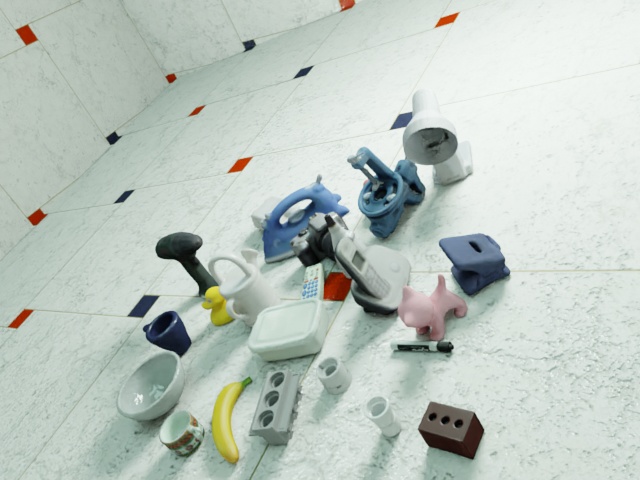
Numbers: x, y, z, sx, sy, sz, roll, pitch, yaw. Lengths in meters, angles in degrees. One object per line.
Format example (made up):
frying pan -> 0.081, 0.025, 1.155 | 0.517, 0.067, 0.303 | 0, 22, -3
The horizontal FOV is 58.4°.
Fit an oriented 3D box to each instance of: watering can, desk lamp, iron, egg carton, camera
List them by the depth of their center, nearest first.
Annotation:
watering can -> -0.179, 0.095, 1.302 | 0.101, 0.194, 0.172 | -27, 33, 10
desk lamp -> 0.269, -0.231, 1.324 | 0.117, 0.214, 0.203 | -18, 35, 24
camera -> 0.012, 0.005, 1.342 | 0.143, 0.101, 0.136 | -38, 32, -6
iron -> -0.063, -0.054, 1.449 | 0.258, 0.142, 0.118 | -32, 32, 3
egg carton -> -0.123, -0.065, 1.584 | 0.107, 0.070, 0.149 | -46, 34, -20

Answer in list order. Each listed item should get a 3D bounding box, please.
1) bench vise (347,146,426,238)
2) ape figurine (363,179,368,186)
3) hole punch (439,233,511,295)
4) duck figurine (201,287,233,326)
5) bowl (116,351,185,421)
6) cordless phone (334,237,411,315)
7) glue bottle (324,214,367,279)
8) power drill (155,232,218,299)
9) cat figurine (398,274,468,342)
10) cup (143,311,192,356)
bench vise -> 0.141, -0.143, 1.313 | 0.121, 0.220, 0.207 | -8, 40, 35
ape figurine -> 0.132, -0.107, 1.394 | 0.078, 0.092, 0.076 | -37, 32, -6
hole punch -> 0.288, 0.029, 1.073 | 0.101, 0.091, 0.108 | -30, 32, 5
duck figurine -> -0.237, 0.147, 1.386 | 0.104, 0.086, 0.077 | -34, 32, -1
bowl -> -0.356, 0.331, 1.255 | 0.167, 0.075, 0.167 | -23, 33, 17
cordless phone -> 0.099, 0.045, 1.131 | 0.094, 0.185, 0.148 | -11, 38, 31
glue bottle -> 0.055, 0.010, 1.228 | 0.078, 0.173, 0.037 | -14, 37, 28
power drill -> -0.319, 0.059, 1.461 | 0.228, 0.209, 0.076 | 4, 48, 45
cat figurine -> 0.189, 0.117, 1.018 | 0.128, 0.118, 0.067 | -45, 34, -18
cup -> -0.364, 0.233, 1.375 | 0.117, 0.095, 0.092 | -9, 39, 33
